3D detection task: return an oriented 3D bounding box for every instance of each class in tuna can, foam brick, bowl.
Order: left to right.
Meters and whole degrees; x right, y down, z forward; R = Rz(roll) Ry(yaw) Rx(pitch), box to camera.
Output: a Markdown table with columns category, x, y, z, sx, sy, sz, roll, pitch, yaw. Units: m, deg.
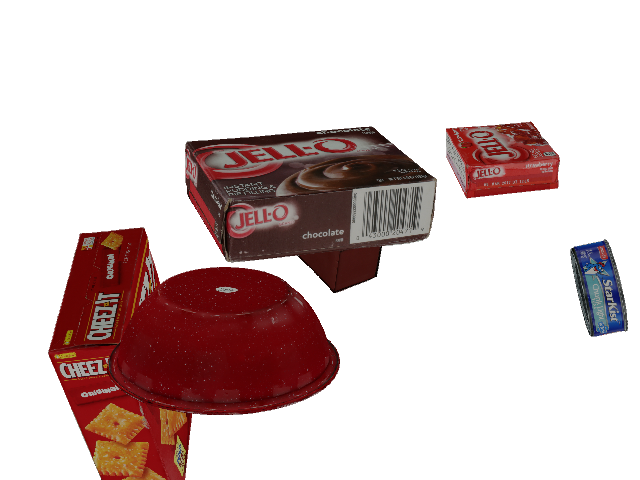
| category | x | y | z | sx | sy | sz | roll | pitch | yaw |
| --- | --- | --- | --- | --- | --- | --- | --- | --- | --- |
| bowl | -0.066 | 0.059 | 0.734 | 0.162 | 0.055 | 0.162 | 1 | 18 | -1 |
| foam brick | 0.015 | 0.002 | 1.013 | 0.052 | 0.051 | 0.078 | -20 | 44 | -30 |
| tuna can | 0.254 | 0.044 | 0.976 | 0.034 | 0.086 | 0.086 | -12 | -2 | 9 |

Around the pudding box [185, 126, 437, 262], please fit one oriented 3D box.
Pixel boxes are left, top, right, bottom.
| category | x | y | z | sx | sy | sz | roll | pitch | yaw |
| --- | --- | --- | --- | --- | --- | --- | --- | --- | --- |
| pudding box | -0.008 | -0.027 | 0.563 | 0.113 | 0.039 | 0.090 | -5 | 26 | -19 |

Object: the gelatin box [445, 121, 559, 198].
| category | x | y | z | sx | sy | sz | roll | pitch | yaw |
| --- | --- | --- | --- | --- | --- | --- | --- | --- | --- |
| gelatin box | 0.143 | -0.066 | 0.850 | 0.073 | 0.030 | 0.089 | -5 | 25 | -2 |

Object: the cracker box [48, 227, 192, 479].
| category | x | y | z | sx | sy | sz | roll | pitch | yaw |
| --- | --- | --- | --- | --- | --- | --- | --- | --- | --- |
| cracker box | -0.174 | 0.121 | 0.984 | 0.072 | 0.214 | 0.164 | -7 | 37 | 4 |
